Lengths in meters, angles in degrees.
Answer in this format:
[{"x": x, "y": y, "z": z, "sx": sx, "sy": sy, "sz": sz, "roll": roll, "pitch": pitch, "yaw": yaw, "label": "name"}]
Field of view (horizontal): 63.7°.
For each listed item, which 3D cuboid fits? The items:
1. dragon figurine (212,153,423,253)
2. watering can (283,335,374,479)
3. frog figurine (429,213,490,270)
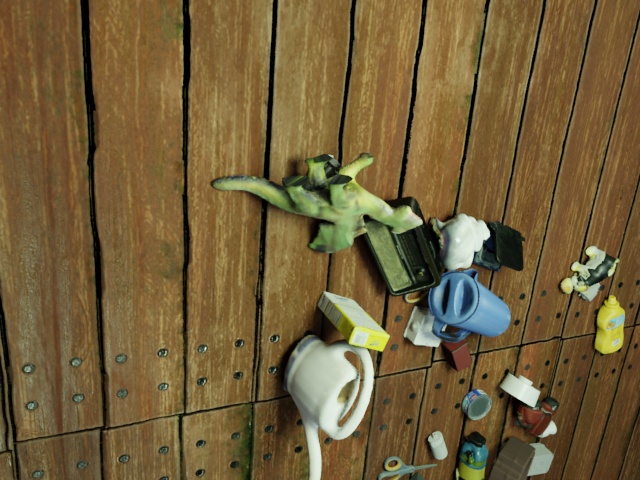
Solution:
[{"x": 0.003, "y": -0.054, "z": 1.071, "sx": 0.410, "sy": 0.125, "sz": 0.237, "roll": -3, "pitch": 130, "yaw": 9, "label": "dragon figurine"}, {"x": -0.004, "y": 0.368, "z": 1.164, "sx": 0.103, "sy": 0.227, "sz": 0.346, "roll": 18, "pitch": 100, "yaw": -46, "label": "watering can"}, {"x": 0.351, "y": 0.003, "z": 1.261, "sx": 0.159, "sy": 0.122, "sz": 0.137, "roll": -3, "pitch": 90, "yaw": -11, "label": "frog figurine"}]
